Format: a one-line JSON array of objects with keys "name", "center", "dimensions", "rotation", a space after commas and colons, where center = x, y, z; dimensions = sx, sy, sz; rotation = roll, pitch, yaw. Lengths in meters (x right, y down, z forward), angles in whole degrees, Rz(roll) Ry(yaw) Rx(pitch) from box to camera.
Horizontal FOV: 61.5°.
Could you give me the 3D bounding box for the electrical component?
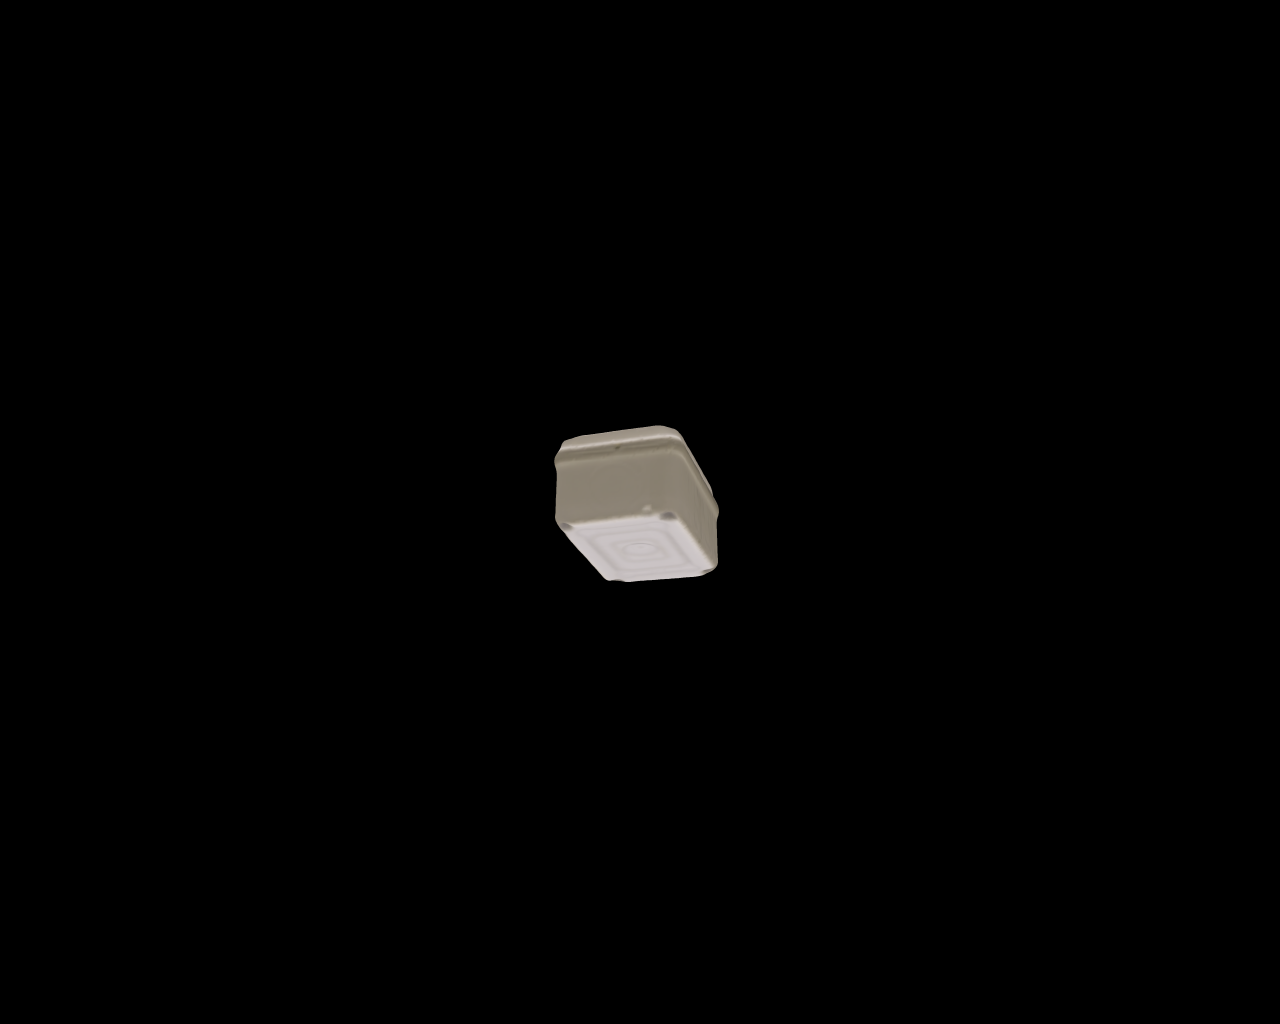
[{"name": "electrical component", "center": [0.001, -0.003, 0.650], "dimensions": [0.078, 0.057, 0.113], "rotation": [-6, -23, 14]}]
